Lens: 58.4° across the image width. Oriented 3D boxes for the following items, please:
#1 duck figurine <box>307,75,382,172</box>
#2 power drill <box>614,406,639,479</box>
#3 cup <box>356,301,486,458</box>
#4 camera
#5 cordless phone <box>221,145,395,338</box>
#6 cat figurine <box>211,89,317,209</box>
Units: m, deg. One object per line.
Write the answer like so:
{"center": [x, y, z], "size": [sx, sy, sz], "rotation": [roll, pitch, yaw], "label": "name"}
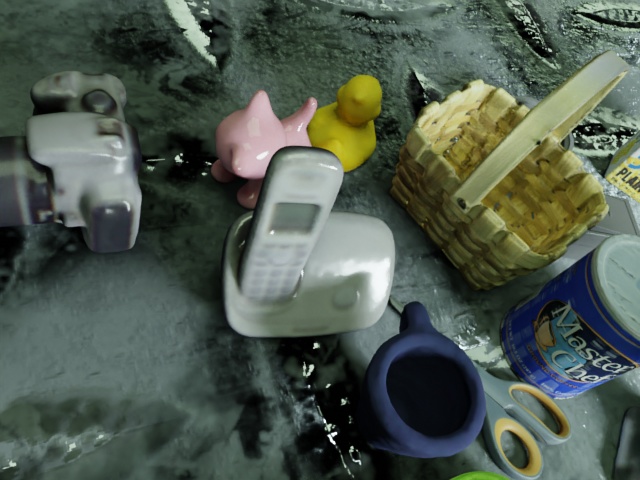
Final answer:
{"center": [0.032, -0.128, 0.594], "size": [0.077, 0.086, 0.105], "rotation": [30, 54, -1], "label": "duck figurine"}
{"center": [0.339, 0.163, 0.452], "size": [0.075, 0.208, 0.230], "rotation": [33, 54, 2], "label": "power drill"}
{"center": [0.064, 0.116, 0.448], "size": [0.092, 0.095, 0.117], "rotation": [7, 57, -16], "label": "cup"}
{"center": [-0.217, -0.067, 0.452], "size": [0.137, 0.100, 0.143], "rotation": [-7, 62, -24], "label": "camera"}
{"center": [0.004, 0.002, 0.441], "size": [0.148, 0.185, 0.094], "rotation": [-2, 60, -21], "label": "cordless phone"}
{"center": [-0.049, -0.090, 0.519], "size": [0.067, 0.117, 0.128], "rotation": [46, 55, 11], "label": "cat figurine"}
